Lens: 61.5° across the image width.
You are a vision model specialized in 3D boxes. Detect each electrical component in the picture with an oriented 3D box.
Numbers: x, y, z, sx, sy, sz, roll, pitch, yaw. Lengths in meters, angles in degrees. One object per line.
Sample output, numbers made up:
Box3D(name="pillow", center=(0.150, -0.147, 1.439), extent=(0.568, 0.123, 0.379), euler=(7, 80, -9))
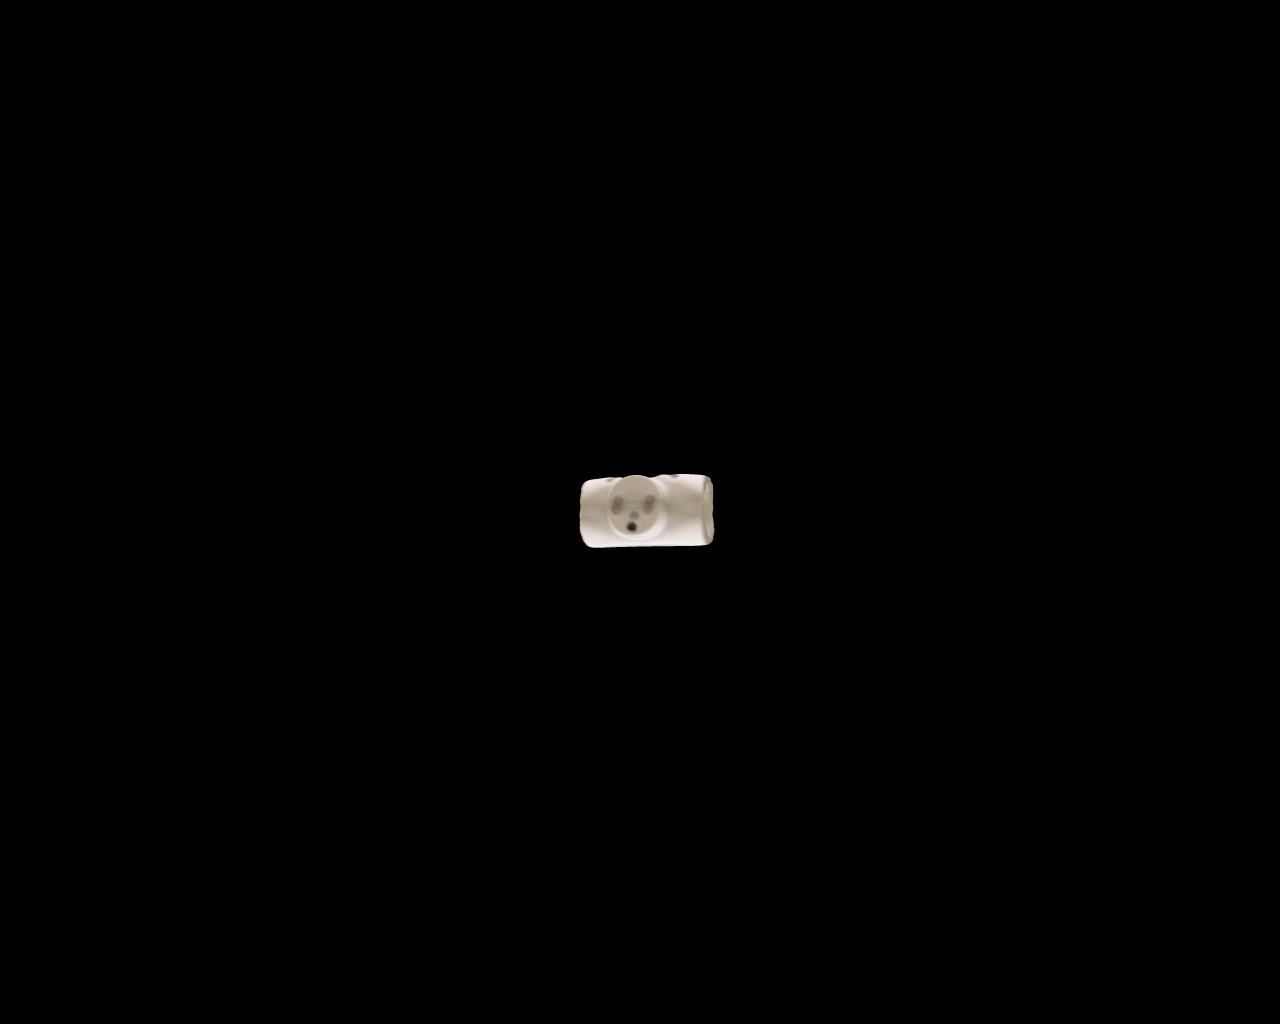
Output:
Box3D(name="electrical component", center=(0.001, -0.003, 0.650), extent=(0.077, 0.044, 0.079), euler=(-2, -7, 14))
